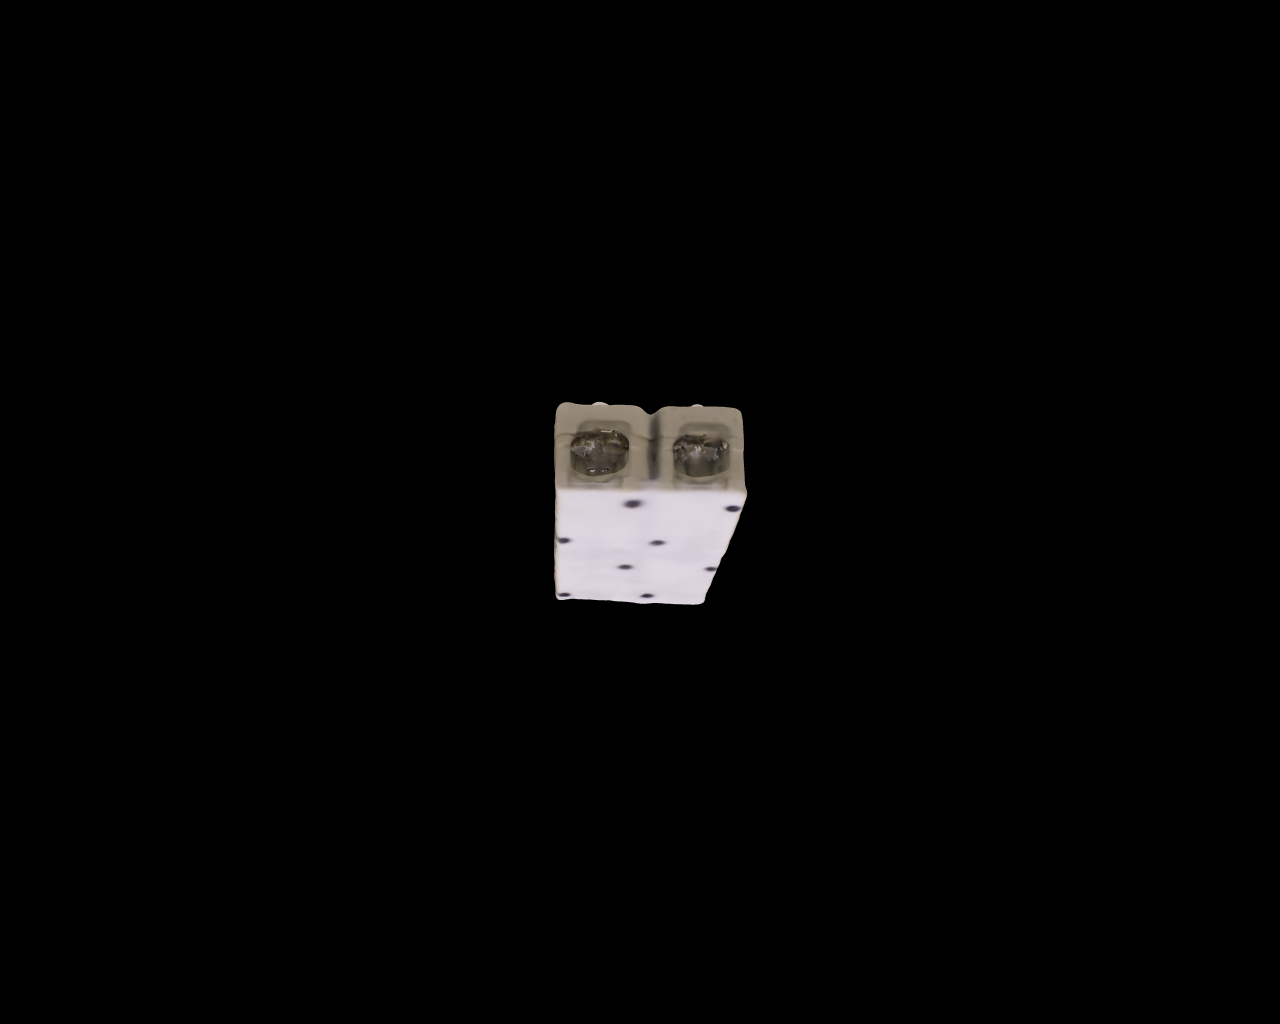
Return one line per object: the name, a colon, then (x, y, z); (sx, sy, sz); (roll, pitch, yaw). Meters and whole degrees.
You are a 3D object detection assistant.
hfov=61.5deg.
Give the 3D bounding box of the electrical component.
electrical component: (0.001, -0.003, 0.650); (0.105, 0.060, 0.186); (1, -23, -3)
